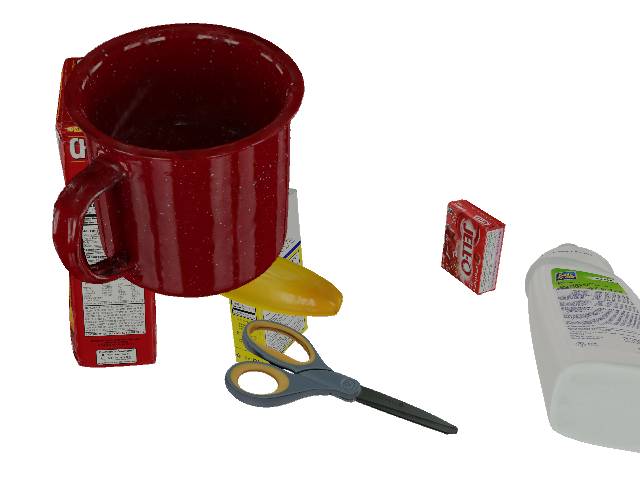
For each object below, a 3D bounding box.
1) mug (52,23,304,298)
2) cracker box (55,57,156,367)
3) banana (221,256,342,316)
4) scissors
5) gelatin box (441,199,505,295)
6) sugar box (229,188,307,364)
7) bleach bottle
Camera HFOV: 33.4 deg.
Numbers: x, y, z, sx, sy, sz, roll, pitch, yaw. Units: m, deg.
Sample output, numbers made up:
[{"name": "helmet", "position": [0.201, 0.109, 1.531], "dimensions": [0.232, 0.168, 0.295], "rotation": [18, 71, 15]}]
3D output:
[{"name": "mug", "position": [-0.061, -0.024, 0.434], "dimensions": [0.093, 0.081, 0.117], "rotation": [26, 47, 24]}, {"name": "cracker box", "position": [-0.177, -0.027, 0.884], "dimensions": [0.072, 0.214, 0.164], "rotation": [-3, 27, -11]}, {"name": "banana", "position": [-0.063, 0.003, 0.682], "dimensions": [0.069, 0.037, 0.198], "rotation": [-13, 28, -27]}, {"name": "scissors", "position": [0.006, 0.132, 0.889], "dimensions": [0.202, 0.016, 0.096], "rotation": [31, 49, 22]}, {"name": "gelatin box", "position": [0.175, 0.007, 1.235], "dimensions": [0.030, 0.089, 0.073], "rotation": [-13, 32, -27]}, {"name": "sugar box", "position": [-0.058, 0.039, 1.131], "dimensions": [0.048, 0.176, 0.093], "rotation": [11, 32, 28]}, {"name": "bleach bottle", "position": [0.214, 0.065, 0.827], "dimensions": [0.102, 0.068, 0.250], "rotation": [9, 23, 3]}]
